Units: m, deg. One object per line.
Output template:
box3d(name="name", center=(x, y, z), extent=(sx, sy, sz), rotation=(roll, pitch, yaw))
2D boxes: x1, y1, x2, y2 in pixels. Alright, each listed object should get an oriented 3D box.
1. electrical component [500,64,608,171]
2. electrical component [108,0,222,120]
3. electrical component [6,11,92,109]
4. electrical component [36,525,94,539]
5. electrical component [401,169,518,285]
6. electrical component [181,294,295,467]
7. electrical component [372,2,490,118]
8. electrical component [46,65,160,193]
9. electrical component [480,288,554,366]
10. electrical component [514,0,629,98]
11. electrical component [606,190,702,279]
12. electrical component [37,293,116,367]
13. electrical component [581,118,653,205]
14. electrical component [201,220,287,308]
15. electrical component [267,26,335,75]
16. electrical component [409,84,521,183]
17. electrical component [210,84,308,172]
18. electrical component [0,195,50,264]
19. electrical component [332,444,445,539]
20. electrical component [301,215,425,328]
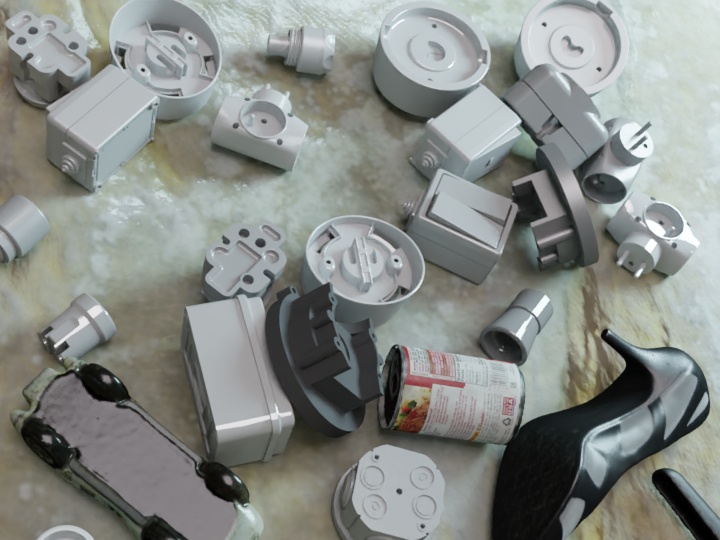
box3d(name="electrical component", center=(0.185, -0.145, 1.011), extent=(0.059, 0.053, 0.095), rotation=(-41, 97, 5))
box3d(name="electrical component", center=(-0.173, -0.185, 0.951), extent=(0.099, 0.064, 0.099), rotation=(7, 59, -12))
box3d(name="electrical component", center=(-0.267, -0.175, 0.922), extent=(0.078, 0.057, 0.058), rotation=(39, 58, 8))
box3d(name="electrical component", center=(-0.199, 0.200, 0.721), extent=(0.045, 0.055, 0.045), rotation=(7, 59, -12))
box3d(name="electrical component", center=(0.082, -0.043, 0.942), extent=(0.096, 0.061, 0.061), rotation=(25, 57, -1))
box3d(name="electrical component", center=(-0.094, 0.084, 0.807), extent=(0.057, 0.078, 0.113), rotation=(-10, 63, -18))
box3d(name="electrical component", center=(0.064, -0.195, 1.027), extent=(0.108, 0.060, 0.108), rotation=(7, 59, -12))
box3d(name="electrical component", center=(-0.222, -0.116, 0.898), extent=(0.061, 0.061, 0.096), rotation=(36, 57, 6))
box3d(name="electrical component", center=(0.137, 0.046, 0.919), extent=(0.044, 0.044, 0.065), rotation=(38, 52, 8))
box3d(name="electrical component", center=(0.207, -0.216, 1.075), extent=(0.108, 0.060, 0.108), rotation=(1, 80, -5))
box3d(name="electrical component", center=(0.264, -0.023, 0.993), extent=(0.077, 0.044, 0.079), rotation=(38, 57, 8))
box3d(name="electrical component", center=(-0.216, 0.047, 0.817), extent=(0.040, 0.040, 0.046), rotation=(44, 64, 11))
box3d(name="electrical component", center=(0.251, -0.113, 1.022), extent=(0.043, 0.079, 0.077), rotation=(31, 56, -7))
box3d(name="electrical component", center=(-0.096, 0.004, 0.866), extent=(0.058, 0.057, 0.078), rotation=(37, 57, 7))
box3d(name="electrical component", center=(-0.056, -0.208, 1.011), extent=(0.062, 0.043, 0.043), rotation=(6, 59, -11))
box3d(name="electrical component", center=(0.095, -0.113, 0.987), extent=(0.061, 0.061, 0.096), rotation=(44, 58, 12))
box3d(name="electrical component", center=(-0.084, -0.134, 0.959), extent=(0.077, 0.044, 0.079), rotation=(20, 56, -4))
box3d(name="electrical component", center=(-0.279, -0.024, 0.840), extent=(0.040, 0.040, 0.078), rotation=(36, 58, 7))
box3d(name="electrical component", center=(0.023, 0.173, 0.803), extent=(0.080, 0.051, 0.080), rotation=(7, 59, -12))
box3d(name="electrical component", center=(0.000, 0.000, 0.891), extent=(0.099, 0.064, 0.099), rotation=(7, 59, -12))
